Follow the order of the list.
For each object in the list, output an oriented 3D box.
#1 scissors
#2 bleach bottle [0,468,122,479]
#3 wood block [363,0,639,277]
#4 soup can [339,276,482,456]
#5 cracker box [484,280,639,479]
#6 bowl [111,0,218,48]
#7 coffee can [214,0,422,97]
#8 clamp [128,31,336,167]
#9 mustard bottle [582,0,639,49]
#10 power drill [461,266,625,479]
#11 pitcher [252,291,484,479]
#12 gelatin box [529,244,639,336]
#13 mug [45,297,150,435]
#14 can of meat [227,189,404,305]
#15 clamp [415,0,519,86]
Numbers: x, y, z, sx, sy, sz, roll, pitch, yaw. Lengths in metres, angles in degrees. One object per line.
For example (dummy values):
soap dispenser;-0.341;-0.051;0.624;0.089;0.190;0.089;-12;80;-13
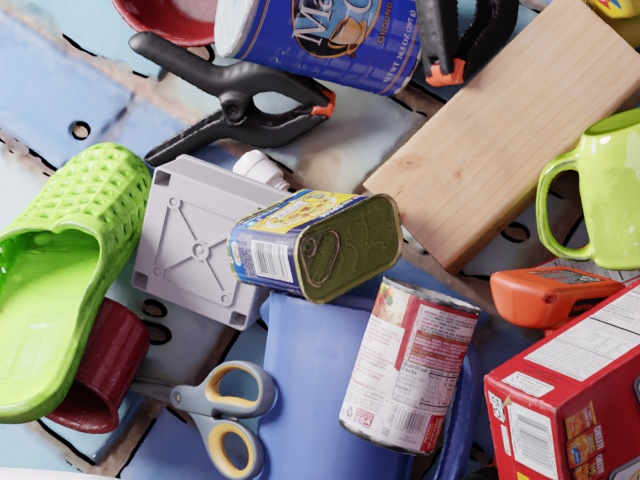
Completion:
scissors;-0.099;0.141;0.826;0.202;0.016;0.096;-19;75;47
bleach bottle;-0.211;0.243;0.875;0.251;0.068;0.102;2;86;11
wood block;0.143;-0.076;0.811;0.206;0.090;0.090;-44;78;5
soup can;0.058;0.083;0.702;0.068;0.068;0.102;18;92;14
cracker box;0.213;0.118;0.701;0.213;0.072;0.164;-26;117;-27
bowl;-0.098;-0.234;0.899;0.162;0.055;0.162;-1;84;13
coffee can;0.001;-0.174;0.816;0.140;0.103;0.103;11;86;-20
clamp;-0.075;-0.105;0.879;0.171;0.039;0.120;10;130;2
mustard bottle;0.208;-0.200;0.756;0.058;0.191;0.096;-29;79;8
power drill;0.141;0.115;0.737;0.057;0.184;0.188;19;106;42
pitcher;0.020;0.162;0.796;0.144;0.149;0.243;8;90;-17
gelatin box;0.207;0.042;0.816;0.089;0.030;0.073;-24;79;10
mug;-0.194;0.102;0.869;0.093;0.117;0.081;33;51;-13
can of meat;-0.005;0.001;0.772;0.084;0.101;0.057;9;118;47
clamp;0.128;-0.211;0.801;0.036;0.164;0.210;3;79;54
